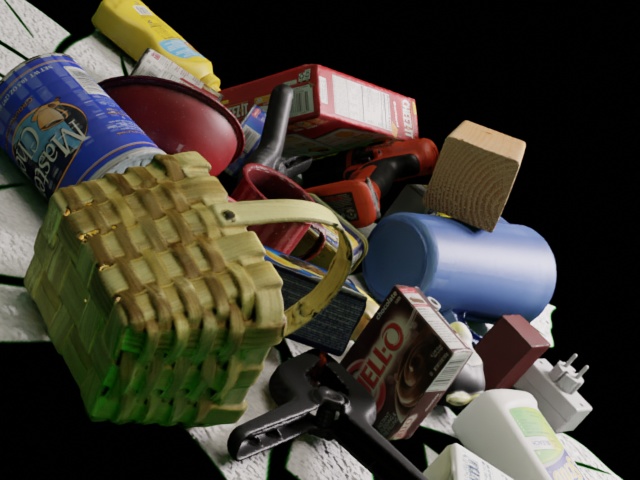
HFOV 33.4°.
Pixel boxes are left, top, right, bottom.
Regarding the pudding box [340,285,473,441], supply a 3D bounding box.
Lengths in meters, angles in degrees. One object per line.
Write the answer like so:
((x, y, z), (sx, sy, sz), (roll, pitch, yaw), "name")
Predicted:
((0.073, 0.111, 0.959), (0.039, 0.114, 0.090), (7, 34, -48), "pudding box")

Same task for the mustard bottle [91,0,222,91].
((-0.195, -0.235, 1.357), (0.192, 0.058, 0.096), (40, 20, 11), "mustard bottle")

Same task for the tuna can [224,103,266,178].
((-0.087, -0.113, 1.228), (0.033, 0.086, 0.086), (36, 20, -7), "tuna can")

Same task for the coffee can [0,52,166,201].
((-0.210, -0.080, 0.927), (0.140, 0.103, 0.102), (45, 21, 22), "coffee can")

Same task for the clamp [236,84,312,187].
((-0.051, -0.073, 1.181), (0.039, 0.171, 0.120), (6, -33, 28), "clamp")

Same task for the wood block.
((0.192, -0.083, 1.305), (0.091, 0.090, 0.206), (22, 15, 8), "wood block")

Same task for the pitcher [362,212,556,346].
((0.166, 0.044, 1.265), (0.242, 0.145, 0.149), (8, 21, -47), "pitcher")

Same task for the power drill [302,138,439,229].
((0.033, -0.068, 1.280), (0.187, 0.185, 0.057), (-46, 121, -56), "power drill")

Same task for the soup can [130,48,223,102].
((-0.172, -0.167, 1.231), (0.102, 0.069, 0.068), (32, 20, -11), "soup can")

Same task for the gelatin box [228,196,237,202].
((-0.121, -0.030, 0.997), (0.073, 0.030, 0.089), (34, -25, -6), "gelatin box")

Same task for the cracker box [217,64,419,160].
((-0.001, -0.154, 1.349), (0.213, 0.164, 0.072), (8, 76, -51), "cracker box")

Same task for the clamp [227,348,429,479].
((-0.004, 0.140, 0.859), (0.164, 0.036, 0.210), (18, 17, -17), "clamp")

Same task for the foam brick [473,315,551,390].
((0.208, 0.127, 1.198), (0.051, 0.078, 0.052), (49, 23, 27), "foam brick")

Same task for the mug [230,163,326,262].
((-0.049, -0.012, 1.073), (0.117, 0.082, 0.093), (25, 23, -27), "mug")

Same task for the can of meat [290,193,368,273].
((-0.008, 0.002, 1.151), (0.102, 0.057, 0.083), (40, 22, 8), "can of meat")

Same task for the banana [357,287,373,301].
((-0.004, 0.059, 1.067), (0.197, 0.037, 0.069), (10, 59, -46), "banana")

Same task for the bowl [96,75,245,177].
((-0.156, -0.088, 1.022), (0.162, 0.162, 0.055), (26, 58, -27), "bowl")

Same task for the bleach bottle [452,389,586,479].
((0.226, 0.251, 0.981), (0.102, 0.068, 0.251), (15, 32, -48), "bleach bottle")

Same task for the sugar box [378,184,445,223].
((0.138, -0.026, 1.399), (0.048, 0.093, 0.176), (42, 21, 18), "sugar box")
